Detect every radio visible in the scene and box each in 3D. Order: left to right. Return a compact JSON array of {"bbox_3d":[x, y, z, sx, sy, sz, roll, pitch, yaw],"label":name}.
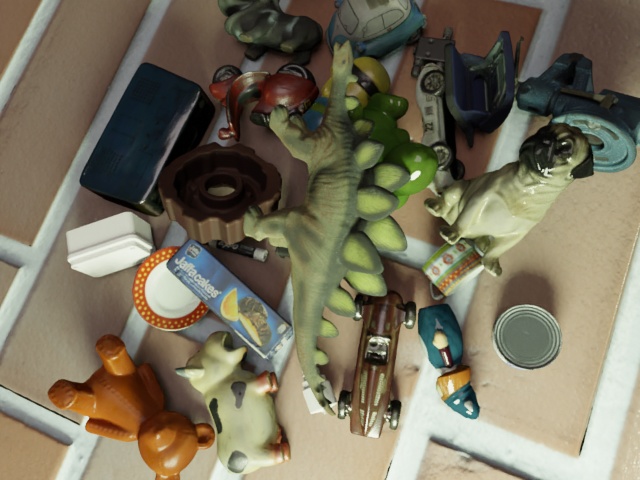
[{"bbox_3d":[-0.276,-0.161,0.876,0.131,0.073,0.229,22,82,14],"label":"radio"}]

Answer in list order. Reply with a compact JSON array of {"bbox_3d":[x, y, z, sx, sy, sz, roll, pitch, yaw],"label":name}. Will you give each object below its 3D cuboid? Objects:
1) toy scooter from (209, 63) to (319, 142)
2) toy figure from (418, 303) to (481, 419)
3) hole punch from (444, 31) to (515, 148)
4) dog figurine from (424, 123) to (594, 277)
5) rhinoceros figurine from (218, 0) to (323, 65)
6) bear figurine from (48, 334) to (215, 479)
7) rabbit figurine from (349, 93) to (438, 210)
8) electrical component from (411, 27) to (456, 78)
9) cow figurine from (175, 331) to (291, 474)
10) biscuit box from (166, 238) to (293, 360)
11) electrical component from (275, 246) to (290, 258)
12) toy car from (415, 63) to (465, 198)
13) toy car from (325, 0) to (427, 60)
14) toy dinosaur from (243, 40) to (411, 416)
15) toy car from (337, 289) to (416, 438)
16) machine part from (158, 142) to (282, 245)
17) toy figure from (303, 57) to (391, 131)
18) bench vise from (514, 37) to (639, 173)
[{"bbox_3d":[-0.097,-0.211,0.848,0.184,0.075,0.135,6,64,13],"label":"toy scooter"},{"bbox_3d":[0.172,0.162,0.717,0.058,0.064,0.154,-27,72,45],"label":"toy figure"},{"bbox_3d":[0.237,-0.221,0.772,0.092,0.115,0.142,-9,72,25],"label":"hole punch"},{"bbox_3d":[0.244,-0.072,0.686,0.121,0.172,0.190,31,112,-22],"label":"dog figurine"},{"bbox_3d":[-0.089,-0.359,0.893,0.190,0.073,0.112,25,82,15],"label":"rhinoceros figurine"},{"bbox_3d":[-0.250,0.242,0.737,0.196,0.131,0.120,34,65,22],"label":"bear figurine"},{"bbox_3d":[0.086,-0.110,0.748,0.121,0.159,0.170,-8,35,-32],"label":"rabbit figurine"},{"bbox_3d":[0.180,-0.298,0.856,0.063,0.021,0.094,14,79,14],"label":"electrical component"},{"bbox_3d":[-0.122,0.222,0.745,0.127,0.085,0.195,-15,74,-1],"label":"cow figurine"},{"bbox_3d":[-0.131,0.085,0.777,0.203,0.062,0.059,40,77,10],"label":"biscuit box"},{"bbox_3d":[-0.002,-0.002,0.797,0.119,0.047,0.075,6,78,11],"label":"electrical component"},{"bbox_3d":[0.174,-0.163,0.793,0.056,0.073,0.201,-9,73,29],"label":"toy car"},{"bbox_3d":[0.085,-0.346,0.845,0.162,0.103,0.109,-23,74,6],"label":"toy car"},{"bbox_3d":[0.006,-0.011,0.692,0.199,0.105,0.470,16,104,26],"label":"toy dinosaur"},{"bbox_3d":[0.077,0.166,0.739,0.089,0.053,0.202,10,76,9],"label":"toy car"},{"bbox_3d":[-0.147,-0.071,0.803,0.179,0.056,0.179,3,50,-4],"label":"machine part"},{"bbox_3d":[0.035,-0.199,0.826,0.089,0.082,0.180,33,82,20],"label":"toy figure"},{"bbox_3d":[0.332,-0.143,0.742,0.224,0.128,0.240,31,79,19],"label":"bench vise"}]
